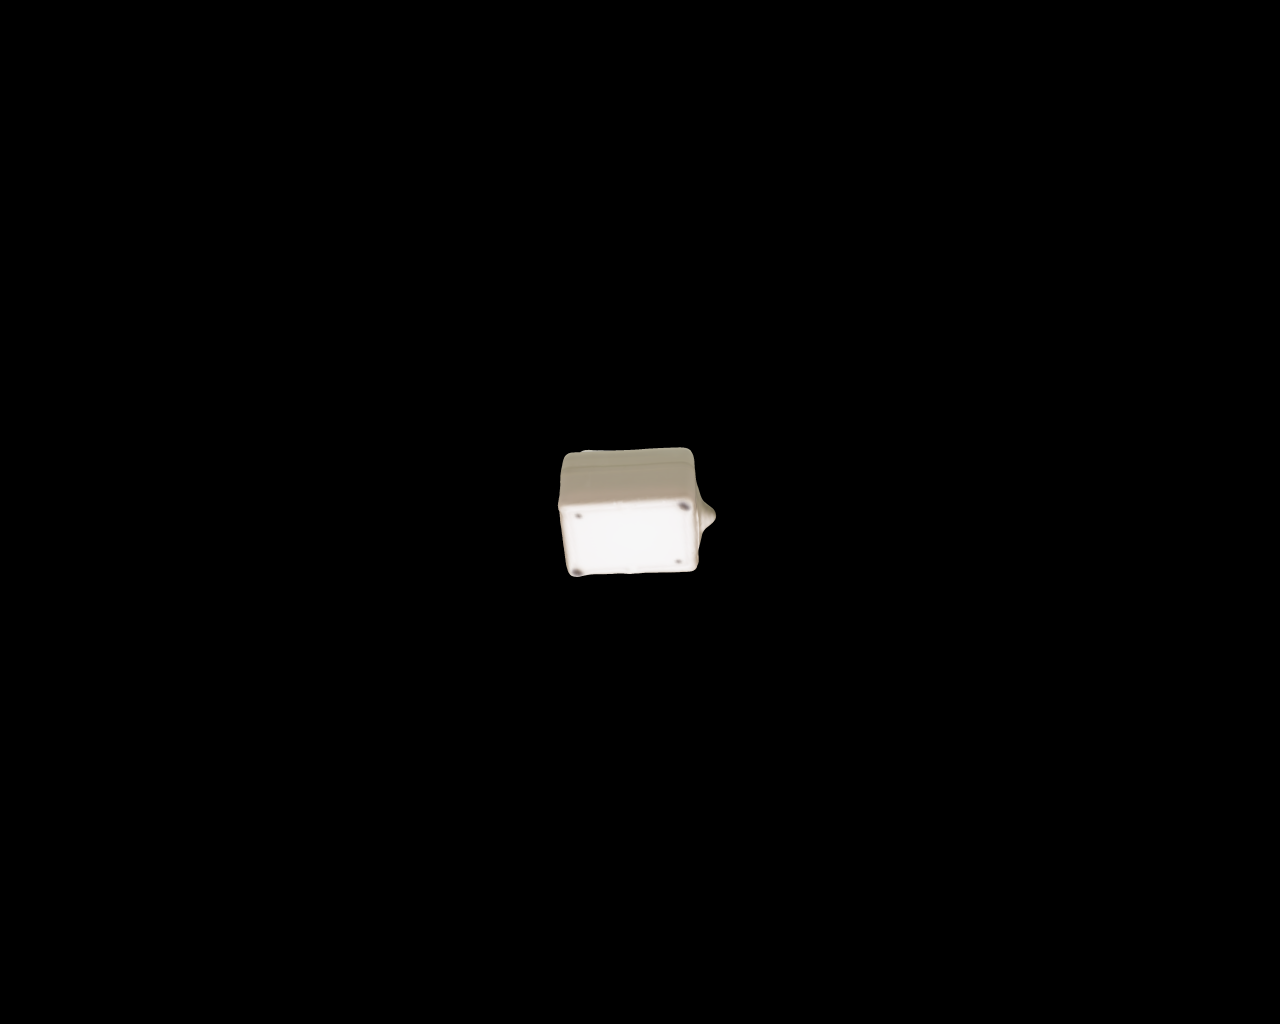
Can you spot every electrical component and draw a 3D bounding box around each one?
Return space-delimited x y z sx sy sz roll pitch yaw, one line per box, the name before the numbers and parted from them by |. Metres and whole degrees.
electrical component | 0.001 -0.003 0.650 0.096 0.061 0.061 -2 40 2
